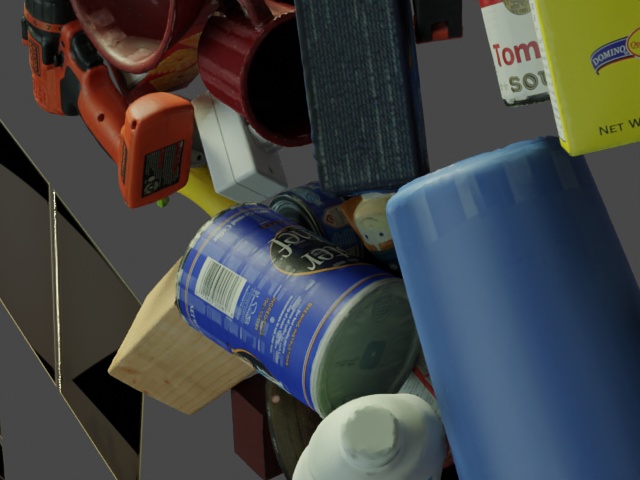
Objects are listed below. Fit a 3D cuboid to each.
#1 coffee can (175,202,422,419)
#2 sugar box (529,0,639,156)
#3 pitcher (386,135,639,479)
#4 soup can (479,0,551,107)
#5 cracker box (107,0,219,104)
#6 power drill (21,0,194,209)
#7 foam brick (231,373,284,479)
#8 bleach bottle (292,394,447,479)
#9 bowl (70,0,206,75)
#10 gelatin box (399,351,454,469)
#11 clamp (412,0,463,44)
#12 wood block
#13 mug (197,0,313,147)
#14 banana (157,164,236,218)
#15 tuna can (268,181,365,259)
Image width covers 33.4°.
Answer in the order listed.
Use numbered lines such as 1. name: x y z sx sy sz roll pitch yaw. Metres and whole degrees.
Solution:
1. coffee can: -0.014 0.046 0.714 0.140 0.102 0.103 28 131 37
2. sugar box: 0.130 -0.132 0.452 0.048 0.093 0.176 -63 -42 -75
3. pitcher: 0.119 0.076 0.569 0.149 0.144 0.243 -21 85 36
4. soup can: 0.110 -0.122 0.516 0.069 0.068 0.102 0 107 58
5. cracker box: -0.122 -0.223 0.822 0.214 0.072 0.164 -31 82 58
6. power drill: -0.169 -0.131 0.829 0.188 0.057 0.184 50 150 26
7. foam brick: -0.042 0.159 0.932 0.051 0.052 0.078 35 134 45
8. bleach bottle: 0.023 0.143 0.637 0.251 0.102 0.068 82 163 -68
9. bowl: -0.118 -0.195 0.713 0.162 0.055 0.162 32 132 43
10. gelatin box: 0.070 0.108 0.747 0.089 0.030 0.073 50 146 30
11. clamp: 0.056 -0.183 0.554 0.120 0.039 0.171 -72 -27 -66
12. wood block: -0.098 0.071 0.902 0.090 0.090 0.206 30 149 -12
13. mug: -0.036 -0.127 0.714 0.082 0.093 0.117 36 165 50
14. banana: -0.101 -0.041 0.931 0.198 0.037 0.069 26 151 52
15. tuna can: -0.005 0.001 0.800 0.086 0.033 0.086 34 134 44
